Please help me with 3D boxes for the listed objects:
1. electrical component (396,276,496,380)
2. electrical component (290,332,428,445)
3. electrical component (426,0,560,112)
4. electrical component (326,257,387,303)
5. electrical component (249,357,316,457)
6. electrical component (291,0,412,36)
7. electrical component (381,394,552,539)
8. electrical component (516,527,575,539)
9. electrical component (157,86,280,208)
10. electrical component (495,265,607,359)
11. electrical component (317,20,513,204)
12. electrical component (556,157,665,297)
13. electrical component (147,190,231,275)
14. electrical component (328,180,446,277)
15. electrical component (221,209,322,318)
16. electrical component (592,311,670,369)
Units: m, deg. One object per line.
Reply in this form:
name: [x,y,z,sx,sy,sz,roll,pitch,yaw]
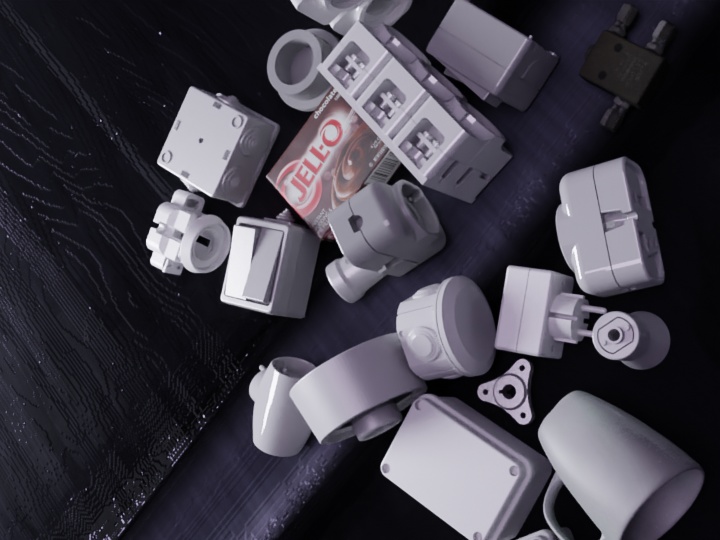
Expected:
electrical component: [0.071,0.048,0.858,0.051,0.080,0.080,-16,75,35]
electrical component: [0.004,0.104,0.878,0.108,0.108,0.060,-35,73,23]
electrical component: [0.101,-0.176,0.879,0.096,0.062,0.061,39,104,29]
electrical component: [0.000,0.000,0.932,0.046,0.040,0.040,-37,66,17]
electrical component: [-0.074,0.112,0.957,0.079,0.043,0.077,39,120,51]
electrical component: [0.028,-0.284,0.913,0.186,0.105,0.060,-41,65,21]
electrical component: [0.082,0.156,0.849,0.113,0.057,0.078,32,101,31]
electrical component: [0.123,0.262,0.809,0.109,0.056,0.108,-29,69,25]
electrical component: [-0.137,-0.119,1.028,0.100,0.048,0.099,31,100,31]
electrical component: [0.152,0.035,0.828,0.077,0.047,0.065,8,88,32]
electrical component: [0.048,-0.134,0.890,0.061,0.089,0.150,-48,62,17]
electrical component: [0.186,-0.030,0.811,0.059,0.054,0.095,-15,76,29]
electrical component: [-0.161,-0.030,1.026,0.057,0.058,0.078,24,96,35]
electrical component: [0.027,-0.035,0.886,0.059,0.095,0.053,-34,67,24]
electrical component: [-0.081,-0.009,0.970,0.062,0.061,0.096,12,90,33]
electrical component: [0.196,0.050,0.787,0.044,0.065,0.044,-5,81,31]
